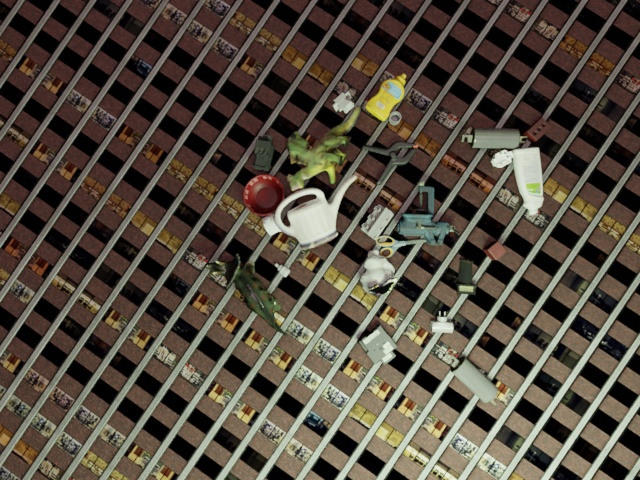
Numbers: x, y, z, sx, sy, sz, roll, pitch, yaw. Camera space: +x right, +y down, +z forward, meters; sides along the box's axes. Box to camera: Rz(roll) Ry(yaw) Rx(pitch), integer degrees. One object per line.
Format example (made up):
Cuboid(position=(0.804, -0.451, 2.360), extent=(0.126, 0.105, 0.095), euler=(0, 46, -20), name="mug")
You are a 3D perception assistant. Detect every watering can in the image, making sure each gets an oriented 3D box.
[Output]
Cuboid(position=(0.006, -0.097, 1.928), extent=(0.348, 0.105, 0.222), euler=(-22, 104, -2), name="watering can")

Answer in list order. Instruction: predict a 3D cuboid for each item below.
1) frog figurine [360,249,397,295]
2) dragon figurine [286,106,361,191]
Cuboid(position=(0.212, 0.124, 1.947), extent=(0.137, 0.120, 0.163), euler=(-31, 52, 10), name="frog figurine")
Cuboid(position=(-0.011, -0.359, 1.968), extent=(0.243, 0.120, 0.416), euler=(17, 73, 9), name="dragon figurine")
